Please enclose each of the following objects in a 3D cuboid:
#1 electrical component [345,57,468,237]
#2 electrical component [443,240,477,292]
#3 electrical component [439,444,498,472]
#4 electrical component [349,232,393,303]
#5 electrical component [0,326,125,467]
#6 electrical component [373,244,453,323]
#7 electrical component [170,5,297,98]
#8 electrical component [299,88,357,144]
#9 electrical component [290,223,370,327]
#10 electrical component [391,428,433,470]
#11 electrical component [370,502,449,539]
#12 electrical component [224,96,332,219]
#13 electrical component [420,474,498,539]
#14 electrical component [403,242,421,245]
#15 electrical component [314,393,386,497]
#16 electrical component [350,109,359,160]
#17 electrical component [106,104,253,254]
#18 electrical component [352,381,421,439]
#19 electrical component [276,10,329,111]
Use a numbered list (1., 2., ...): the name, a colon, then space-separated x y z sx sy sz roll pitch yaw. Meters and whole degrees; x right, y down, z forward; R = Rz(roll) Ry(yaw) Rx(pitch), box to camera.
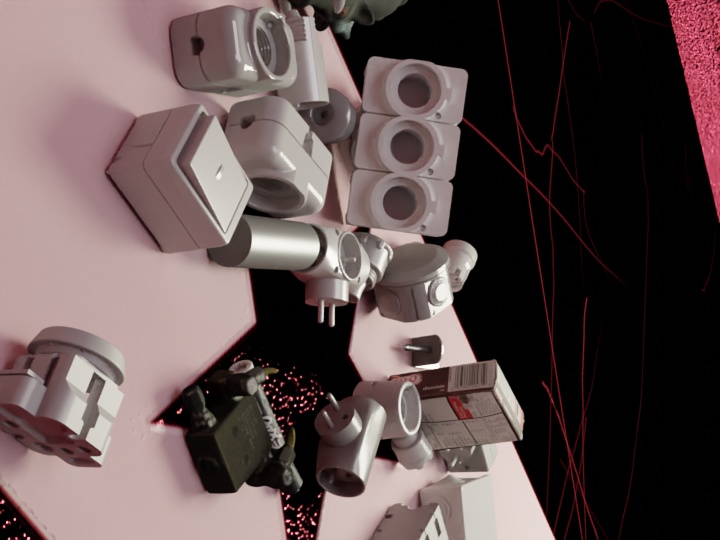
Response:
1. electrical component: 0.041 -0.109 0.972 0.062 0.089 0.150 -158 -104 -86
2. electrical component: 0.104 -0.004 1.182 0.040 0.040 0.046 62 40 -36
3. electrical component: 0.105 0.178 1.130 0.075 0.047 0.083 -46 124 -57
4. electrical component: 0.000 0.000 0.972 0.048 0.048 0.062 55 45 -43
5. electrical component: -0.167 0.069 0.609 0.078 0.058 0.057 53 42 -45
6. electrical component: 0.049 0.011 1.026 0.080 0.080 0.051 -53 135 -54
7. electrical component: -0.090 -0.165 0.813 0.095 0.059 0.053 -7 90 -63
8. electrical component: -0.023 -0.133 0.958 0.062 0.048 0.048 9 76 -70
9. electrical component: -0.028 0.008 0.913 0.077 0.044 0.079 26 62 -59
10. electrical component: 0.045 0.162 1.031 0.061 0.035 0.035 62 34 -32
11. electrical component: 0.044 0.262 0.987 0.089 0.050 0.055 -45 123 -57
12. electrical component: -0.066 -0.083 0.848 0.095 0.054 0.059 48 43 -49
13. electrical component: 0.102 0.260 1.103 0.100 0.048 0.099 4 80 -63
14. electrical component: 0.058 -0.012 1.099 0.061 0.035 0.035 -19 100 -65
15. electrical component: -0.014 0.138 0.910 0.079 0.043 0.077 62 33 -36
16. electrical component: 0.026 -0.116 1.042 0.056 0.050 0.089 -44 123 -58
17. electrical component: -0.115 -0.057 0.737 0.096 0.061 0.061 60 35 -38
18. electrical component: 0.025 0.128 0.985 0.055 0.047 0.055 24 63 -60
19. electrical component: -0.052 -0.179 0.909 0.043 0.043 0.081 -8 90 -63
